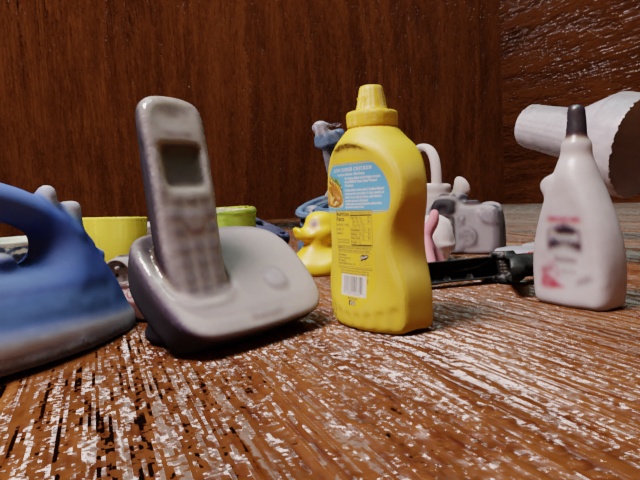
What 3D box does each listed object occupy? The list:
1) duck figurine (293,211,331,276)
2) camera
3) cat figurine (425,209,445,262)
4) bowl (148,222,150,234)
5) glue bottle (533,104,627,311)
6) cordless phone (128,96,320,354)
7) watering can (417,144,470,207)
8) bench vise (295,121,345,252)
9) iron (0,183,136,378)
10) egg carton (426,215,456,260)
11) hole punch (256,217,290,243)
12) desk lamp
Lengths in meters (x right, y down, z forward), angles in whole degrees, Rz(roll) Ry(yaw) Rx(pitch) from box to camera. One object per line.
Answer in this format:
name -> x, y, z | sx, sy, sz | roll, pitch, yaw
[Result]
duck figurine -> 0.007, 0.003, 0.793 | 0.105, 0.086, 0.077 | -5, 5, -24
camera -> 0.251, -0.032, 0.980 | 0.142, 0.101, 0.137 | 0, 5, 32
cat figurine -> 0.084, -0.009, 0.687 | 0.127, 0.118, 0.067 | -1, 5, 26
bowl -> -0.353, 0.004, 1.094 | 0.167, 0.075, 0.167 | -3, 4, 1
glue bottle -> 0.221, -0.029, 0.495 | 0.037, 0.173, 0.078 | -6, 5, -31
cordless phone -> -0.076, -0.016, 0.445 | 0.093, 0.185, 0.148 | 1, 6, 39
watering can -> 0.205, -0.085, 1.094 | 0.173, 0.194, 0.100 | -7, 6, -44
bench vise -> 0.035, -0.076, 0.922 | 0.121, 0.220, 0.208 | -1, 5, 25
iron -> -0.238, 0.018, 0.406 | 0.118, 0.141, 0.259 | -1, 5, 29
egg carton -> 0.140, 0.001, 0.827 | 0.107, 0.069, 0.150 | -3, 5, 6
hole punch -> -0.105, -0.007, 0.969 | 0.101, 0.091, 0.109 | -2, 5, 11
desk lamp -> 0.323, -0.073, 0.727 | 0.118, 0.213, 0.202 | -6, 5, -32
